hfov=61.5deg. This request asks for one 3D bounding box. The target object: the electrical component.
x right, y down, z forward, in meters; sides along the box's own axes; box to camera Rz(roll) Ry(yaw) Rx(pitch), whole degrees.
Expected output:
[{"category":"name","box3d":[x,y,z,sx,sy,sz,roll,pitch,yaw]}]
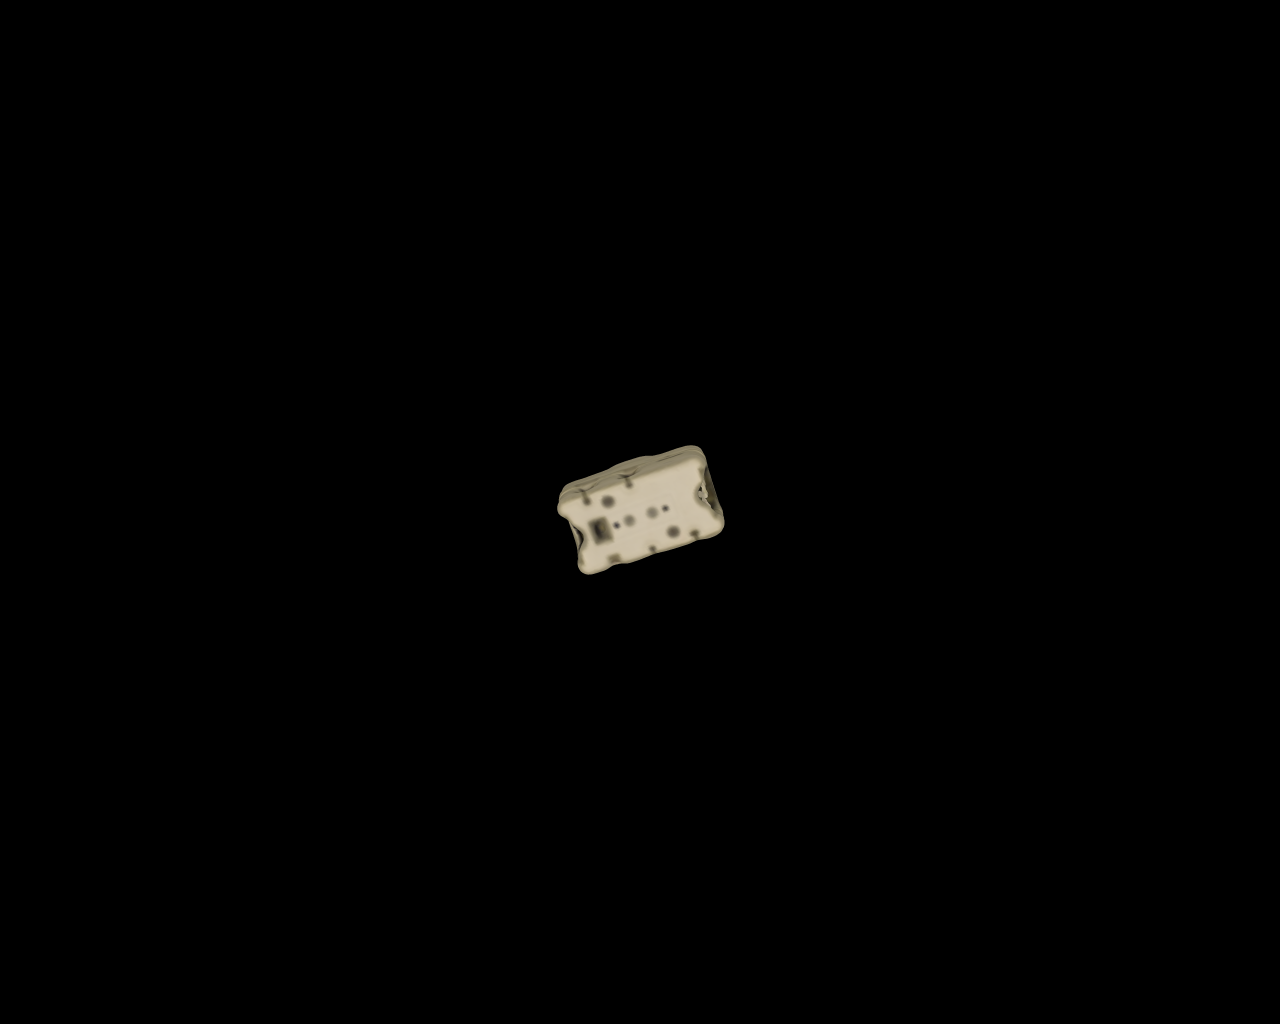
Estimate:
[{"category":"electrical component","box3d":[0.001,-0.003,0.650,0.089,0.050,0.056,-18,11,4]}]
